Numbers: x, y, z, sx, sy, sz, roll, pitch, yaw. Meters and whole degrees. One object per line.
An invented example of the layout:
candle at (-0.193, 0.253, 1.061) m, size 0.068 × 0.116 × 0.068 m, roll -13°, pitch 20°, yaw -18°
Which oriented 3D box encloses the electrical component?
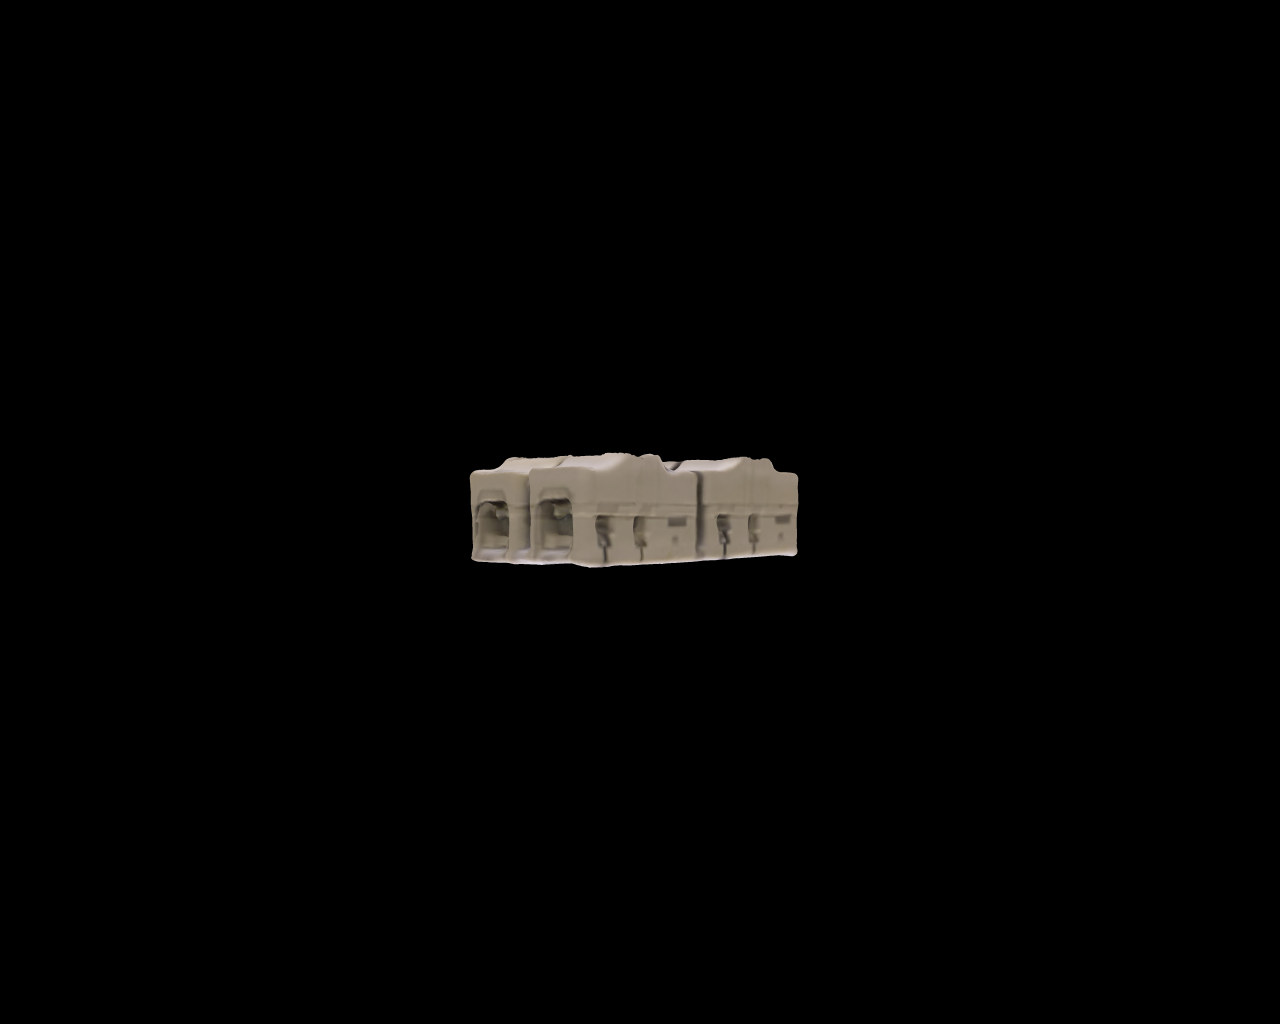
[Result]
electrical component at (0.001, -0.003, 0.650) m, size 0.186 × 0.060 × 0.105 m, roll 0°, pitch 0°, yaw -44°
